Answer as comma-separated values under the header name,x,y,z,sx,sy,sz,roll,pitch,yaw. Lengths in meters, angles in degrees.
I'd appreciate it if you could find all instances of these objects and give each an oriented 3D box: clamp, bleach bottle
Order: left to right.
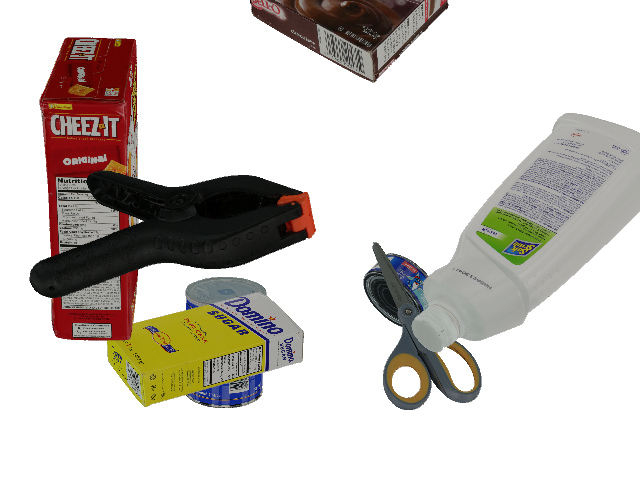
name,x,y,z,sx,sy,sz,roll,pitch,yaw
clamp,-0.092,-0.005,0.655,0.172,0.039,0.120,0,42,22
bleach bottle,0.156,-0.003,0.822,0.103,0.068,0.250,24,52,40

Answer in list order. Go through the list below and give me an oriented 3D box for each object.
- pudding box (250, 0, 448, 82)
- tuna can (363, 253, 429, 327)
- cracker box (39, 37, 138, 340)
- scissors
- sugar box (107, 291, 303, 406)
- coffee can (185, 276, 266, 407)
name,x,y,z,sx,sy,sz,roll,pitch,yaw
pudding box,0.020,-0.171,0.742,0.114,0.090,0.039,34,-22,20
tuna can,0.091,0.058,1.212,0.033,0.086,0.086,-43,24,-28
cracker box,-0.192,-0.046,0.906,0.072,0.214,0.164,0,27,-7
scissors,0.071,0.083,1.000,0.096,0.016,0.202,-27,52,-19
sugar box,-0.114,0.105,1.069,0.175,0.048,0.093,-16,33,-28
coffee can,-0.123,0.129,1.371,0.103,0.140,0.103,3,18,-1
